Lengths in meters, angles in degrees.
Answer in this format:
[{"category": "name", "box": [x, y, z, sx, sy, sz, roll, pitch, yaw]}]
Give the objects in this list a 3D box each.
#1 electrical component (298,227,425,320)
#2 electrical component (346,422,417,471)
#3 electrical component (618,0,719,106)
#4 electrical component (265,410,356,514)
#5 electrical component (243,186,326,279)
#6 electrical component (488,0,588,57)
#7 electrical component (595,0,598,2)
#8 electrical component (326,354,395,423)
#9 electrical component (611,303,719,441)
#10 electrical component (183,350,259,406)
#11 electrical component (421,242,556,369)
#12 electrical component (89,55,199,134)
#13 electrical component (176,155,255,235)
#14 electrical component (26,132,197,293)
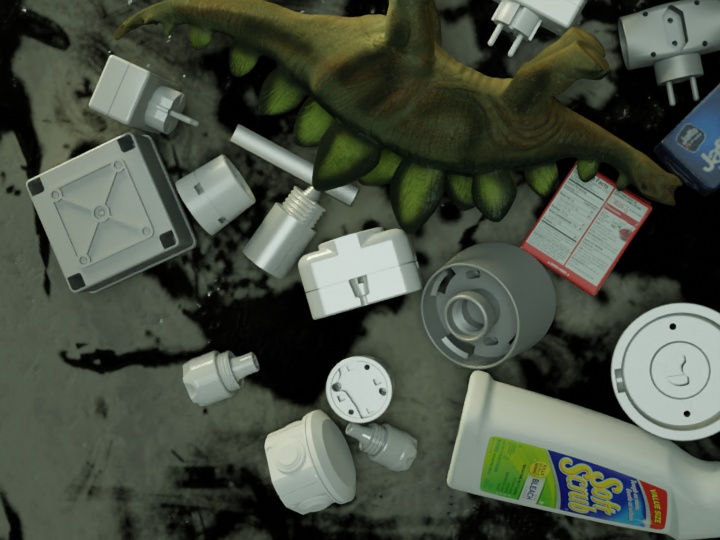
[{"category": "electrical component", "box": [0.000, 0.000, 0.902, 0.095, 0.054, 0.059, -16, 89, 8]}, {"category": "electrical component", "box": [0.016, 0.145, 0.906, 0.061, 0.035, 0.035, 28, 96, -19]}, {"category": "electrical component", "box": [0.254, -0.173, 0.866, 0.077, 0.043, 0.079, -11, 90, 8]}, {"category": "electrical component", "box": [-0.040, 0.162, 0.900, 0.051, 0.080, 0.080, -24, 88, 14]}, {"category": "electrical component", "box": [-0.059, -0.037, 0.915, 0.043, 0.043, 0.081, 36, 96, 6]}, {"category": "electrical component", "box": [0.133, -0.212, 0.881, 0.083, 0.047, 0.075, 30, 95, 6]}, {"category": "electrical component", "box": [0.212, -0.272, 0.860, 0.096, 0.062, 0.061, -34, 87, 8]}, {"category": "electrical component", "box": [0.002, 0.098, 0.908, 0.055, 0.047, 0.055, 0, 92, 8]}, {"category": "electrical component", "box": [0.255, 0.078, 0.864, 0.108, 0.060, 0.108, 0, 91, 9]}, {"category": "electrical component", "box": [-0.118, 0.089, 0.927, 0.062, 0.043, 0.043, -21, 88, 7]}, {"category": "electrical component", "box": [0.102, 0.030, 0.883, 0.099, 0.064, 0.099, 12, 113, 31]}, {"category": "electrical component", "box": [-0.173, -0.139, 0.909, 0.076, 0.083, 0.047, 25, 95, 7]}, {"category": "electrical component", "box": [-0.122, -0.065, 0.919, 0.047, 0.055, 0.055, -34, 87, 4]}, {"category": "electrical component", "box": [-0.214, -0.049, 0.931, 0.109, 0.056, 0.108, -24, 88, 8]}]
